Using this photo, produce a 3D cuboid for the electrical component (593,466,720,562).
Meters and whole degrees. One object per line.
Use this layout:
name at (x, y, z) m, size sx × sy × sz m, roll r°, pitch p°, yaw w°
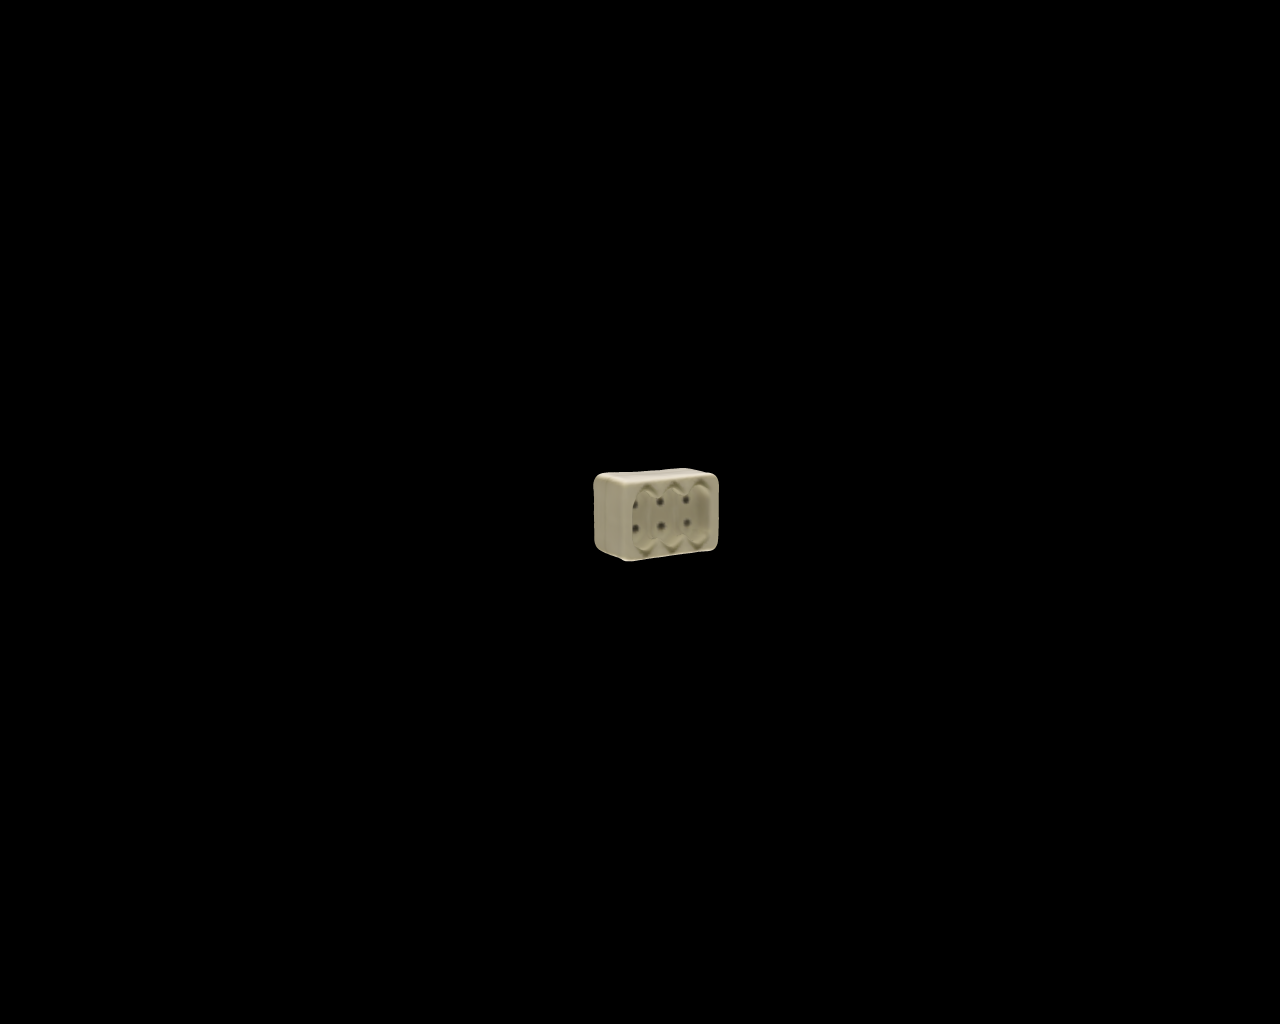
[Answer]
electrical component at (0.001, -0.003, 0.650) m, size 0.066 × 0.047 × 0.077 m, roll -5°, pitch 12°, yaw -28°
